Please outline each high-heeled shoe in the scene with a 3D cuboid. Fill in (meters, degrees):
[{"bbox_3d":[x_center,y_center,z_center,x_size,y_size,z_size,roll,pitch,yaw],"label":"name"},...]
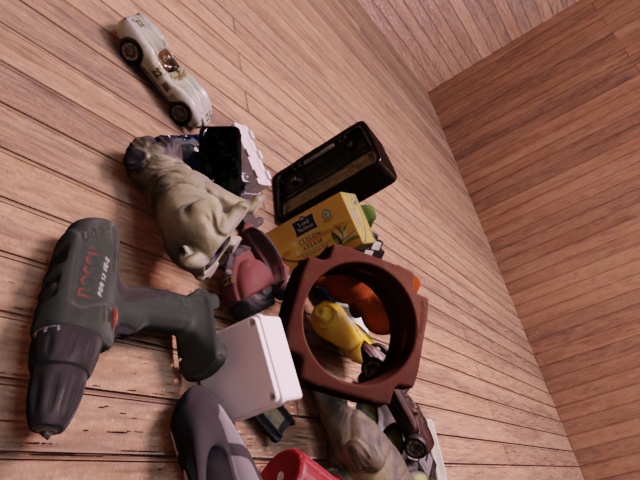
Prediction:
[{"bbox_3d":[-0.095,0.283,0.607,0.145,0.086,0.248,-124,-169,-67],"label":"high-heeled shoe"}]

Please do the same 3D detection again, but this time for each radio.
[{"bbox_3d":[0.021,-0.118,1.024,0.073,0.230,0.131,42,28,-45],"label":"radio"}]

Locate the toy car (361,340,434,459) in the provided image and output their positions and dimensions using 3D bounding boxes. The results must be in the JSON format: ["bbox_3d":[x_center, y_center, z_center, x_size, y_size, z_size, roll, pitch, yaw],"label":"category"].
[{"bbox_3d":[0.125,0.250,0.861,0.202,0.053,0.089,62,16,1],"label":"toy car"}]

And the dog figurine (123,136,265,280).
[{"bbox_3d":[-0.189,-0.049,0.674,0.190,0.121,0.172,33,15,-1],"label":"dog figurine"}]

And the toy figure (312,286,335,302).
[{"bbox_3d":[-0.003,0.046,1.006,0.064,0.058,0.154,32,34,-81],"label":"toy figure"}]

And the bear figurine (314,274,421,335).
[{"bbox_3d":[0.080,0.080,0.947,0.195,0.120,0.132,46,44,-32],"label":"bear figurine"}]

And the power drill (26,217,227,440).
[{"bbox_3d":[-0.200,0.099,0.568,0.207,0.086,0.232,23,42,-44],"label":"power drill"}]

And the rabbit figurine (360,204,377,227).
[{"bbox_3d":[0.027,-0.078,1.120,0.121,0.159,0.170,-8,56,-54],"label":"rabbit figurine"}]

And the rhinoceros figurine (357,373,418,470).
[{"bbox_3d":[0.128,0.320,0.959,0.112,0.073,0.190,28,40,-59],"label":"rhinoceros figurine"}]

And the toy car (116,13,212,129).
[{"bbox_3d":[-0.246,-0.267,0.865,0.201,0.056,0.073,52,26,-20],"label":"toy car"}]

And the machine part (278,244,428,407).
[{"bbox_3d":[0.043,0.123,0.771,0.201,0.087,0.201,20,67,-14],"label":"machine part"}]

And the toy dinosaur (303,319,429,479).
[{"bbox_3d":[0.065,0.328,0.813,0.471,0.105,0.198,61,17,9],"label":"toy dinosaur"}]

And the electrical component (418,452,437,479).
[{"bbox_3d":[0.183,0.411,1.014,0.074,0.048,0.119,62,26,-3],"label":"electrical component"}]

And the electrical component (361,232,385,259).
[{"bbox_3d":[0.072,0.042,1.078,0.058,0.134,0.115,26,6,27],"label":"electrical component"}]

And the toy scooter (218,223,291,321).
[{"bbox_3d":[-0.102,0.040,0.808,0.135,0.075,0.184,64,21,2],"label":"toy scooter"}]

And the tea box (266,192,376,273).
[{"bbox_3d":[-0.002,-0.003,0.930,0.068,0.170,0.098,-5,68,-64],"label":"tea box"}]

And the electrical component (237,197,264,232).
[{"bbox_3d":[-0.128,-0.037,0.898,0.063,0.021,0.094,60,24,-6],"label":"electrical component"}]

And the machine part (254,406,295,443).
[{"bbox_3d":[-0.061,0.211,0.758,0.084,0.039,0.139,46,30,-13],"label":"machine part"}]

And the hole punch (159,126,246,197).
[{"bbox_3d":[-0.181,-0.114,0.822,0.142,0.092,0.115,-29,119,-68],"label":"hole punch"}]
